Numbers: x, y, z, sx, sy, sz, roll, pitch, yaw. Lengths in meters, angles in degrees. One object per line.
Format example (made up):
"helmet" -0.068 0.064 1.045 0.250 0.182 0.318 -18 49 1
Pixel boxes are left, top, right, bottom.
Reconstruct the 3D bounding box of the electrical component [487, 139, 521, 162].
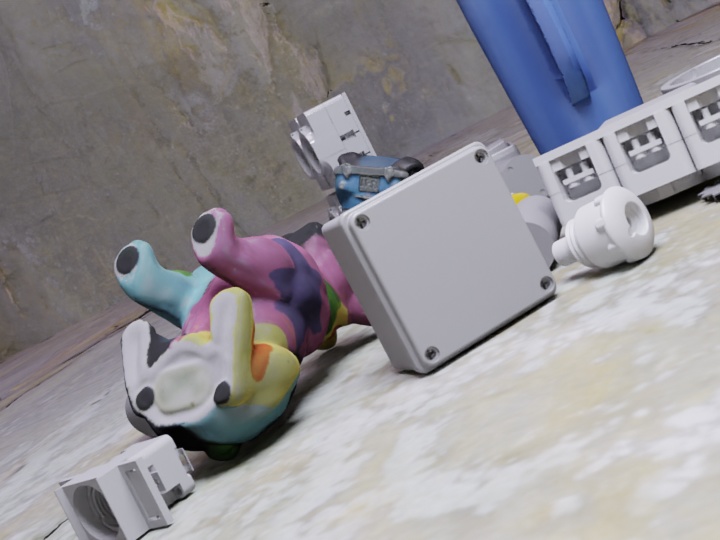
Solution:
"electrical component" 0.139 -0.102 1.204 0.096 0.061 0.061 -26 7 7

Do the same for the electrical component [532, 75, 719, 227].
"electrical component" 0.214 -0.083 0.770 0.150 0.061 0.089 -24 -2 25

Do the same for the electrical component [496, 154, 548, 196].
"electrical component" 0.125 -0.065 1.029 0.138 0.052 0.074 -30 8 -15

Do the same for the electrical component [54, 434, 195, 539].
"electrical component" -0.137 0.130 0.639 0.081 0.042 0.064 -20 8 40

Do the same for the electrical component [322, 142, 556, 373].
"electrical component" 0.050 -0.007 0.675 0.109 0.108 0.056 -30 5 -19

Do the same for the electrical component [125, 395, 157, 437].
"electrical component" -0.139 0.098 0.865 0.079 0.043 0.077 -33 9 -38

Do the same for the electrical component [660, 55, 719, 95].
"electrical component" 0.315 -0.148 0.901 0.108 0.060 0.108 -27 7 4

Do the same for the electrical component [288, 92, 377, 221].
"electrical component" -0.013 -0.099 1.229 0.060 0.186 0.105 -29 7 -12

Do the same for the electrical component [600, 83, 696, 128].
"electrical component" 0.232 -0.099 0.850 0.096 0.061 0.061 -23 8 27

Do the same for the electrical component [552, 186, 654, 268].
"electrical component" 0.149 -0.021 0.674 0.062 0.048 0.048 -29 4 45
